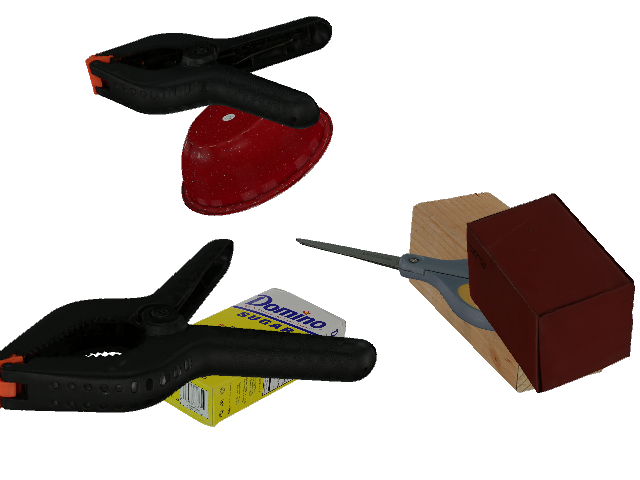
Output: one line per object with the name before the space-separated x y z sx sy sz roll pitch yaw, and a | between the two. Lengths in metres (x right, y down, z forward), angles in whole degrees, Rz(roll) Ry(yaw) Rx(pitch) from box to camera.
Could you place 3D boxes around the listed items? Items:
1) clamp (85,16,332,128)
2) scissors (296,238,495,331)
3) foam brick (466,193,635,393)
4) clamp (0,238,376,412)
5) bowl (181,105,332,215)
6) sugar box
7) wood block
clamp | -0.072 -0.122 0.738 0.171 0.039 0.120 7 36 12
scissors | 0.070 0.028 0.751 0.202 0.016 0.096 5 28 12
foam brick | 0.111 0.024 0.522 0.051 0.053 0.078 -18 41 -9
clamp | -0.095 0.052 0.625 0.209 0.036 0.165 -10 29 -30
bowl | -0.072 -0.097 1.005 0.162 0.055 0.162 -21 35 15
sugar box | -0.067 0.099 0.959 0.093 0.048 0.175 24 33 33
wood block | 0.169 0.040 0.989 0.090 0.090 0.206 -10 29 -20
